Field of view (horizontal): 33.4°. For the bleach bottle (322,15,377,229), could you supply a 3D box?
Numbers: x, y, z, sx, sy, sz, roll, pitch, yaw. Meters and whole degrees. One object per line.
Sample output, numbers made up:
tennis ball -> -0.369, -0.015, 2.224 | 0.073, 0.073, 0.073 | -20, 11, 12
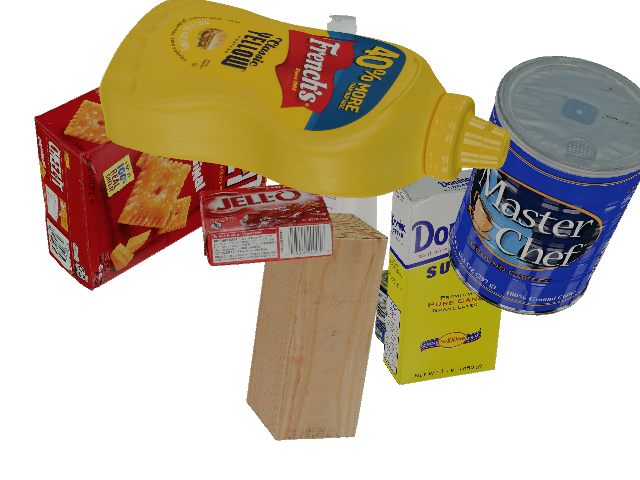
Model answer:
bleach bottle -> 0.021, -0.111, 1.138 | 0.103, 0.251, 0.067 | 20, 24, 40

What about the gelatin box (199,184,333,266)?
gelatin box -> -0.040, -0.014, 0.756 | 0.089, 0.030, 0.073 | -5, 26, -7

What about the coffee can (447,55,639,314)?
coffee can -> 0.148, -0.034, 0.696 | 0.102, 0.103, 0.140 | 0, -41, -10

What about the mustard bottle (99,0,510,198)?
mustard bottle -> -0.003, -0.065, 0.518 | 0.192, 0.058, 0.096 | 16, 45, 17

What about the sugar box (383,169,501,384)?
sugar box -> 0.105, 0.031, 0.884 | 0.093, 0.176, 0.048 | -8, 31, -15

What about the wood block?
wood block -> -0.006, 0.082, 1.050 | 0.090, 0.206, 0.091 | 2, 16, -24

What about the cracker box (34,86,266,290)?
cracker box -> -0.139, -0.073, 0.939 | 0.213, 0.164, 0.072 | -33, 58, -33

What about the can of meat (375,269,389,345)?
can of meat -> 0.117, 0.080, 1.315 | 0.101, 0.084, 0.057 | -12, 31, -26
